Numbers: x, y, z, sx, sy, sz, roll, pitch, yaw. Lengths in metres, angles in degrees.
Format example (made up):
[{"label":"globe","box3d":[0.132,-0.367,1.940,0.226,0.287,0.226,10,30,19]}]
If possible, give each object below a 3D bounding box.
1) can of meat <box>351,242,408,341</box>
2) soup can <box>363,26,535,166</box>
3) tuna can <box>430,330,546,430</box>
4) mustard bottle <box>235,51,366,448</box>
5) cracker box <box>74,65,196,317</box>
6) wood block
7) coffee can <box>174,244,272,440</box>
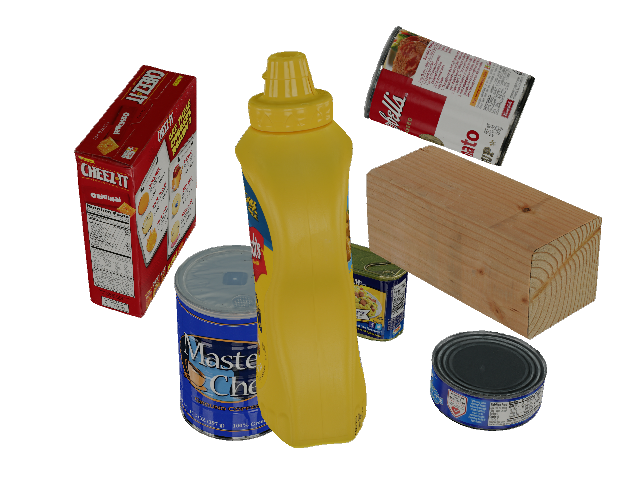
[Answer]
[{"label":"can of meat","box3d":[0.047,0.057,1.181,0.102,0.084,0.057,15,27,27]},{"label":"soup can","box3d":[0.090,-0.100,0.743,0.102,0.068,0.068,22,3,8]},{"label":"tuna can","box3d":[0.126,0.105,0.806,0.086,0.034,0.086,1,29,-1]},{"label":"mustard bottle","box3d":[-0.010,0.001,0.540,0.058,0.192,0.096,-5,21,-5]},{"label":"cracker box","box3d":[-0.191,-0.052,1.135,0.072,0.214,0.164,14,44,10]},{"label":"wood block","box3d":[0.143,-0.006,0.977,0.090,0.090,0.206,-24,36,-31]},{"label":"coffee can","box3d":[-0.075,0.090,0.940,0.103,0.140,0.103,2,33,-1]}]
